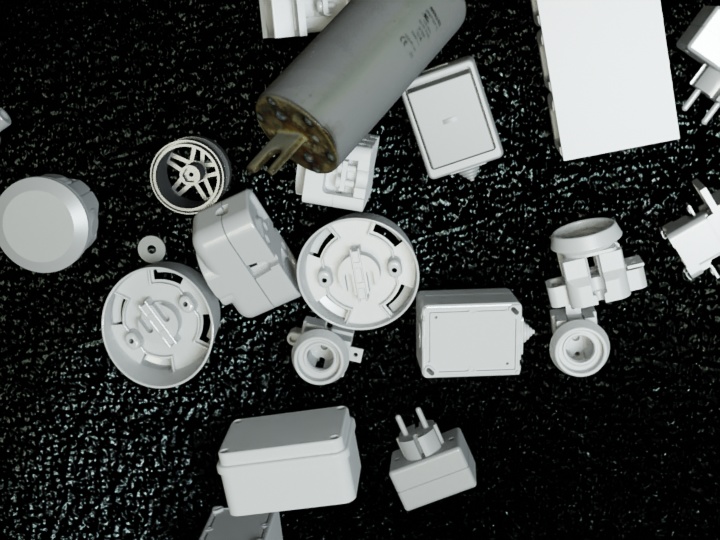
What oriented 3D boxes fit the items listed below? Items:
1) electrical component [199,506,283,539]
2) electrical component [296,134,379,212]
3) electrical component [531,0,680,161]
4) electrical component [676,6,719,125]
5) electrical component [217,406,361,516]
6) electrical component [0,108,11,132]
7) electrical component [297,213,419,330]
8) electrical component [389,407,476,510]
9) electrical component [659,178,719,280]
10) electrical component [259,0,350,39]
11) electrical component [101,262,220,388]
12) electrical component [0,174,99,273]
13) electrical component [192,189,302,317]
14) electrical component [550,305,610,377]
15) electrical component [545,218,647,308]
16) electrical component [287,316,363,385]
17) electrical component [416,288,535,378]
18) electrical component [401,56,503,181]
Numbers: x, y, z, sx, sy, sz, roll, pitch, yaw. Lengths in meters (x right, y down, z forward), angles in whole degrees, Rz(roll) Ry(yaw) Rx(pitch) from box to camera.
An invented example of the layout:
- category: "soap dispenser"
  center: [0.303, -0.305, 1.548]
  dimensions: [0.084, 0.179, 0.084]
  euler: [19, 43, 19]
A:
- category: "electrical component"
  center: [-0.105, 0.253, 0.939]
  dimensions: [0.062, 0.096, 0.061]
  euler: [-5, 103, 6]
- category: "electrical component"
  center: [-0.018, -0.082, 0.852]
  dimensions: [0.056, 0.089, 0.050]
  euler: [10, 105, 3]
- category: "electrical component"
  center: [0.185, -0.169, 0.827]
  dimensions: [0.089, 0.061, 0.150]
  euler: [-10, 103, 8]
- category: "electrical component"
  center: [0.281, -0.149, 0.831]
  dimensions: [0.083, 0.047, 0.075]
  euler: [34, 104, -4]
- category: "electrical component"
  center: [-0.060, 0.162, 0.923]
  dimensions: [0.113, 0.078, 0.057]
  euler: [-8, 106, 7]
- category: "electrical component"
  center: [-0.321, -0.112, 0.896]
  dimensions: [0.062, 0.043, 0.043]
  euler: [-32, 99, 10]
- category: "electrical component"
  center: [0.000, 0.000, 0.884]
  dimensions: [0.099, 0.064, 0.099]
  euler: [1, 104, 5]
- category: "electrical component"
  center: [0.056, 0.155, 0.926]
  dimensions: [0.066, 0.047, 0.076]
  euler: [-22, 101, 10]
- category: "electrical component"
  center: [0.280, -0.029, 0.864]
  dimensions: [0.064, 0.042, 0.081]
  euler: [-31, 98, 13]
- category: "electrical component"
  center: [-0.046, -0.243, 0.828]
  dimensions: [0.063, 0.079, 0.121]
  euler: [-9, 104, -15]
- category: "electrical component"
  center: [-0.167, 0.043, 0.910]
  dimensions: [0.099, 0.064, 0.099]
  euler: [1, 104, 5]
- category: "electrical component"
  center: [-0.261, -0.041, 0.904]
  dimensions: [0.080, 0.051, 0.080]
  euler: [1, 104, 5]
- category: "electrical component"
  center: [-0.095, -0.011, 0.883]
  dimensions: [0.059, 0.053, 0.095]
  euler: [-24, 125, 10]
- category: "electrical component"
  center: [0.179, 0.059, 0.887]
  dimensions: [0.048, 0.055, 0.066]
  euler: [-7, 103, 7]
- category: "electrical component"
  center: [0.187, -0.007, 0.870]
  dimensions: [0.078, 0.058, 0.057]
  euler: [-13, 105, 8]
- category: "electrical component"
  center: [-0.031, 0.068, 0.908]
  dimensions: [0.066, 0.055, 0.048]
  euler: [13, 105, 2]
- category: "electrical component"
  center: [0.095, 0.050, 0.893]
  dimensions: [0.096, 0.061, 0.061]
  euler: [-2, 104, -3]
- category: "electrical component"
  center: [0.074, -0.114, 0.851]
  dimensions: [0.062, 0.061, 0.096]
  euler: [-18, 102, 9]
